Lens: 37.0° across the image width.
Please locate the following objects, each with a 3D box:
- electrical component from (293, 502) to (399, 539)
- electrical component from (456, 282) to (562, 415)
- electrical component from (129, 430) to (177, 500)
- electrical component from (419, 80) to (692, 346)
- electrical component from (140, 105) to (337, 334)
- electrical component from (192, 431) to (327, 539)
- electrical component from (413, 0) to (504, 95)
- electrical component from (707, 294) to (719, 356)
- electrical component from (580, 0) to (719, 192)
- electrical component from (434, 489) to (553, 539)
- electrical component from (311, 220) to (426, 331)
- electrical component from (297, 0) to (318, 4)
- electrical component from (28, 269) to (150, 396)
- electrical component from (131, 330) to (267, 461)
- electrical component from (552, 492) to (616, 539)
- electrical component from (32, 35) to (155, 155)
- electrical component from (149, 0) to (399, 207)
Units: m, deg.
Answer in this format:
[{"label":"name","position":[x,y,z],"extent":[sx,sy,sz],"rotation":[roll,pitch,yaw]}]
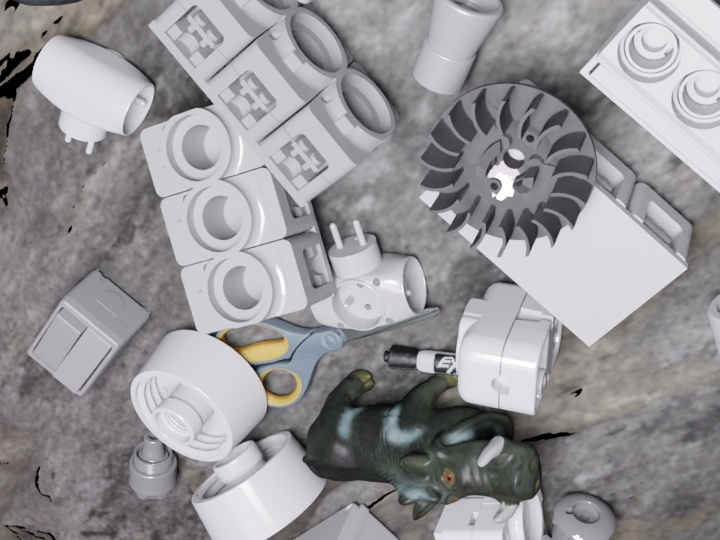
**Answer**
[{"label":"electrical component","position":[-0.032,0.270,0.920],"extent":[0.056,0.108,0.109],"rotation":[44,125,-9]},{"label":"electrical component","position":[0.102,0.052,0.743],"extent":[0.059,0.095,0.053],"rotation":[9,122,18]},{"label":"electrical component","position":[-0.186,0.172,0.967],"extent":[0.043,0.043,0.062],"rotation":[16,123,13]},{"label":"electrical component","position":[0.129,-0.038,0.700],"extent":[0.150,0.061,0.089],"rotation":[41,126,-4]},{"label":"electrical component","position":[-0.087,-0.039,0.757],"extent":[0.089,0.062,0.150],"rotation":[-15,93,23]},{"label":"electrical component","position":[-0.089,0.177,0.893],"extent":[0.108,0.108,0.060],"rotation":[-28,99,33]},{"label":"electrical component","position":[0.059,-0.144,0.680],"extent":[0.044,0.044,0.065],"rotation":[27,130,6]},{"label":"electrical component","position":[0.300,0.044,0.683],"extent":[0.138,0.052,0.073],"rotation":[-11,114,27]},{"label":"electrical component","position":[0.203,-0.109,0.627],"extent":[0.121,0.063,0.078],"rotation":[40,126,-3]},{"label":"electrical component","position":[0.118,0.236,0.849],"extent":[0.062,0.089,0.150],"rotation":[-6,116,25]},{"label":"electrical component","position":[0.000,0.000,0.787],"extent":[0.077,0.044,0.079],"rotation":[-7,115,26]},{"label":"electrical component","position":[-0.045,-0.220,0.662],"extent":[0.095,0.053,0.059],"rotation":[44,112,-4]},{"label":"electrical component","position":[-0.234,0.059,0.909],"extent":[0.062,0.061,0.096],"rotation":[40,126,-3]},{"label":"electrical component","position":[-0.138,0.110,0.887],"extent":[0.108,0.060,0.108],"rotation":[18,134,20]},{"label":"electrical component","position":[0.171,0.208,0.840],"extent":[0.048,0.048,0.062],"rotation":[16,130,14]},{"label":"electrical component","position":[-0.201,-0.122,0.798],"extent":[0.077,0.044,0.079],"rotation":[29,126,4]},{"label":"electrical component","position":[-0.049,-0.131,0.702],"extent":[0.062,0.089,0.150],"rotation":[-33,103,34]}]
